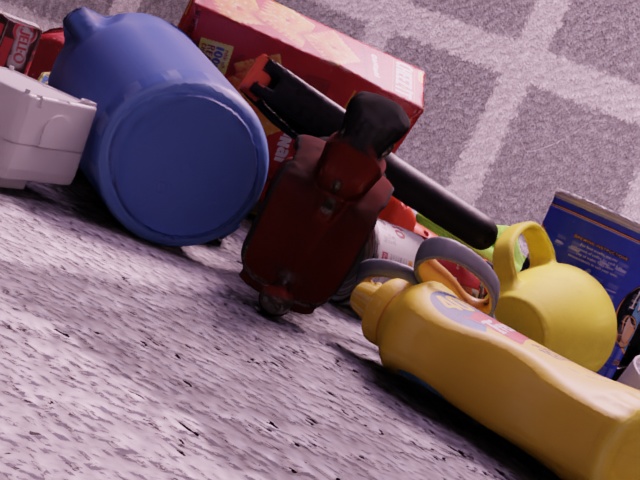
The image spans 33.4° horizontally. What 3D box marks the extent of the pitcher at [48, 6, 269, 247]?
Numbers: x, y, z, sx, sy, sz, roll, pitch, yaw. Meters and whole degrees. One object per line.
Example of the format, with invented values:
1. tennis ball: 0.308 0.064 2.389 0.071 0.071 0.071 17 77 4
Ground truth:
1. pitcher: -0.111 -0.073 0.757 0.149 0.145 0.243 9 15 -21

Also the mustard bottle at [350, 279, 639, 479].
1. mustard bottle: 0.089 0.069 0.568 0.192 0.058 0.096 29 6 38

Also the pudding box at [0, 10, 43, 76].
1. pudding box: -0.239 -0.123 0.789 0.039 0.090 0.114 21 7 -23

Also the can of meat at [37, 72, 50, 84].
1. can of meat: -0.211 -0.109 0.943 0.084 0.057 0.102 21 6 -8

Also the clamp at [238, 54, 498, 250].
1. clamp: 0.029 -0.061 0.770 0.165 0.036 0.209 26 -8 47

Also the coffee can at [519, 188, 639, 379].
1. coffee can: 0.204 0.044 0.841 0.103 0.140 0.103 24 6 -3

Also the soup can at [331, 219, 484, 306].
1. soup can: 0.058 0.027 0.768 0.102 0.068 0.069 20 8 -31

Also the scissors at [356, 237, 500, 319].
1. scissors: 0.090 0.060 0.672 0.096 0.016 0.201 0 -35 28

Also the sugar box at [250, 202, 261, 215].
1. sugar box: -0.041 -0.040 1.064 0.176 0.048 0.093 18 7 -19

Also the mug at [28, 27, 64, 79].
1. mug: -0.273 -0.162 1.058 0.117 0.093 0.081 -6 12 2

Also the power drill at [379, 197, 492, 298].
1. power drill: 0.118 0.023 0.999 0.187 0.057 0.185 34 1 -24

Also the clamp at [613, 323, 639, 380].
1. clamp: 0.301 0.095 0.951 0.171 0.120 0.039 19 29 -14

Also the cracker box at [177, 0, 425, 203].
1. cracker box: -0.039 -0.114 0.936 0.213 0.164 0.072 23 39 -13
